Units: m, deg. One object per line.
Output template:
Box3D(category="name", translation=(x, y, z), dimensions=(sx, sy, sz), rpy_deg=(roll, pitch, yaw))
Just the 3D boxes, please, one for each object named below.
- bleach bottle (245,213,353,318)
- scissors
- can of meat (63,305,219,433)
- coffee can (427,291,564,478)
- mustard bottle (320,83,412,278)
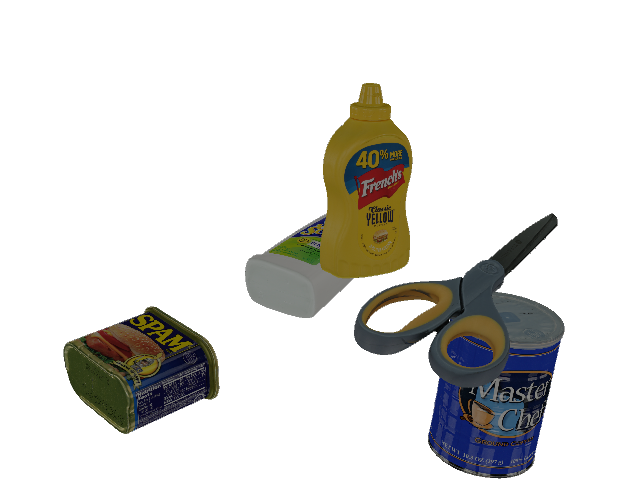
Box3D(category="bleach bottle", translation=(0.019, 0.002, 1.320), dimensions=(0.103, 0.068, 0.250), rpy_deg=(17, 36, 28))
Box3D(category="scissors", translation=(0.110, 0.034, 0.646), dimensions=(0.201, 0.016, 0.096), rpy_deg=(-20, 42, -34))
Box3D(category="can of meat", translation=(-0.146, 0.103, 0.859), dimensions=(0.083, 0.057, 0.102), rpy_deg=(-21, 32, -37))
Box3D(category="coffee can", translation=(0.160, 0.132, 0.986), dimensions=(0.103, 0.140, 0.103), rpy_deg=(6, 22, -3))
Box3D(category="mustard bottle", translation=(0.048, -0.062, 1.074), dimensions=(0.096, 0.192, 0.058), rpy_deg=(-8, 19, -29))
